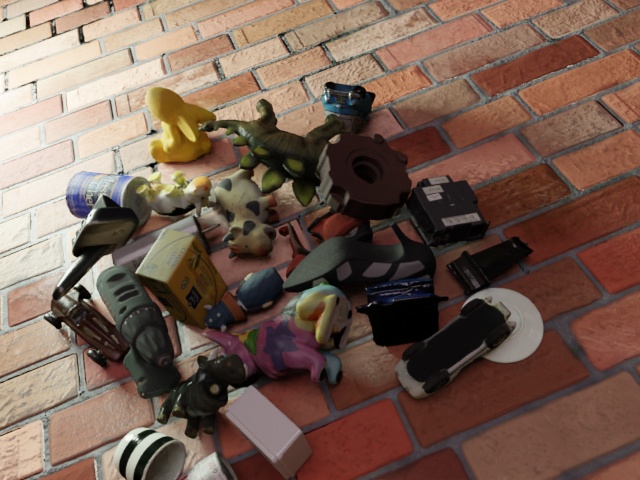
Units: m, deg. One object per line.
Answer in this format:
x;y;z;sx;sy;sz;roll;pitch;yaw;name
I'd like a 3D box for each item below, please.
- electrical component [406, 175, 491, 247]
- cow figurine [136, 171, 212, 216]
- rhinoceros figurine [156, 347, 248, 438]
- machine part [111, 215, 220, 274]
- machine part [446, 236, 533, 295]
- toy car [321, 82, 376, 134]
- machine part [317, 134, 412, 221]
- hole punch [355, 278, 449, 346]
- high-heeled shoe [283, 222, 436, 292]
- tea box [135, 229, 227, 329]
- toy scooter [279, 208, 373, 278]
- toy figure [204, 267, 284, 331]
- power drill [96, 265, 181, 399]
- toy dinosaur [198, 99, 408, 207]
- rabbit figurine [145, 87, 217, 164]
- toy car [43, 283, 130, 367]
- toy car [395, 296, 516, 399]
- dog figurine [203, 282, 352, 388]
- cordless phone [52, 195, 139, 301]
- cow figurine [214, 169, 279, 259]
0.225;-0.056;0.971;0.115;0.058;0.134;-7;53;-16;electrical component
-0.274;-0.082;1.070;0.168;0.098;0.068;4;49;30;cow figurine
-0.174;0.229;0.812;0.073;0.190;0.112;35;45;-15;rhinoceros figurine
-0.304;0.020;1.030;0.243;0.079;0.079;-24;54;-7;machine part
0.293;0.037;0.920;0.139;0.039;0.084;-24;49;-4;machine part
0.055;-0.275;1.142;0.109;0.161;0.102;10;102;9;toy car
0.081;-0.117;0.973;0.179;0.056;0.179;8;57;-13;machine part
0.131;0.099;0.868;0.142;0.115;0.092;-6;47;7;hole punch
0.072;0.061;0.919;0.249;0.145;0.086;-27;33;11;high-heeled shoe
-0.232;0.070;0.924;0.068;0.169;0.098;13;61;19;tea box
-0.002;-0.003;0.987;0.184;0.075;0.135;-36;57;-9;toy scooter
-0.133;0.108;0.947;0.154;0.057;0.064;-34;50;-7;toy figure
-0.277;0.162;0.842;0.086;0.207;0.232;-29;52;-22;power drill
-0.022;-0.158;1.061;0.472;0.105;0.198;15;49;4;toy dinosaur
-0.312;-0.250;1.164;0.163;0.173;0.122;16;56;26;rabbit figurine
-0.423;0.151;0.980;0.202;0.053;0.089;28;62;29;toy car
0.208;0.164;0.828;0.202;0.056;0.074;-36;56;-3;toy car
-0.072;0.151;0.864;0.219;0.108;0.191;8;83;22;dog figurine
-0.429;0.019;0.995;0.088;0.146;0.184;37;44;-14;cordless phone
-0.147;-0.046;1.041;0.127;0.085;0.195;-26;57;-14;cow figurine
